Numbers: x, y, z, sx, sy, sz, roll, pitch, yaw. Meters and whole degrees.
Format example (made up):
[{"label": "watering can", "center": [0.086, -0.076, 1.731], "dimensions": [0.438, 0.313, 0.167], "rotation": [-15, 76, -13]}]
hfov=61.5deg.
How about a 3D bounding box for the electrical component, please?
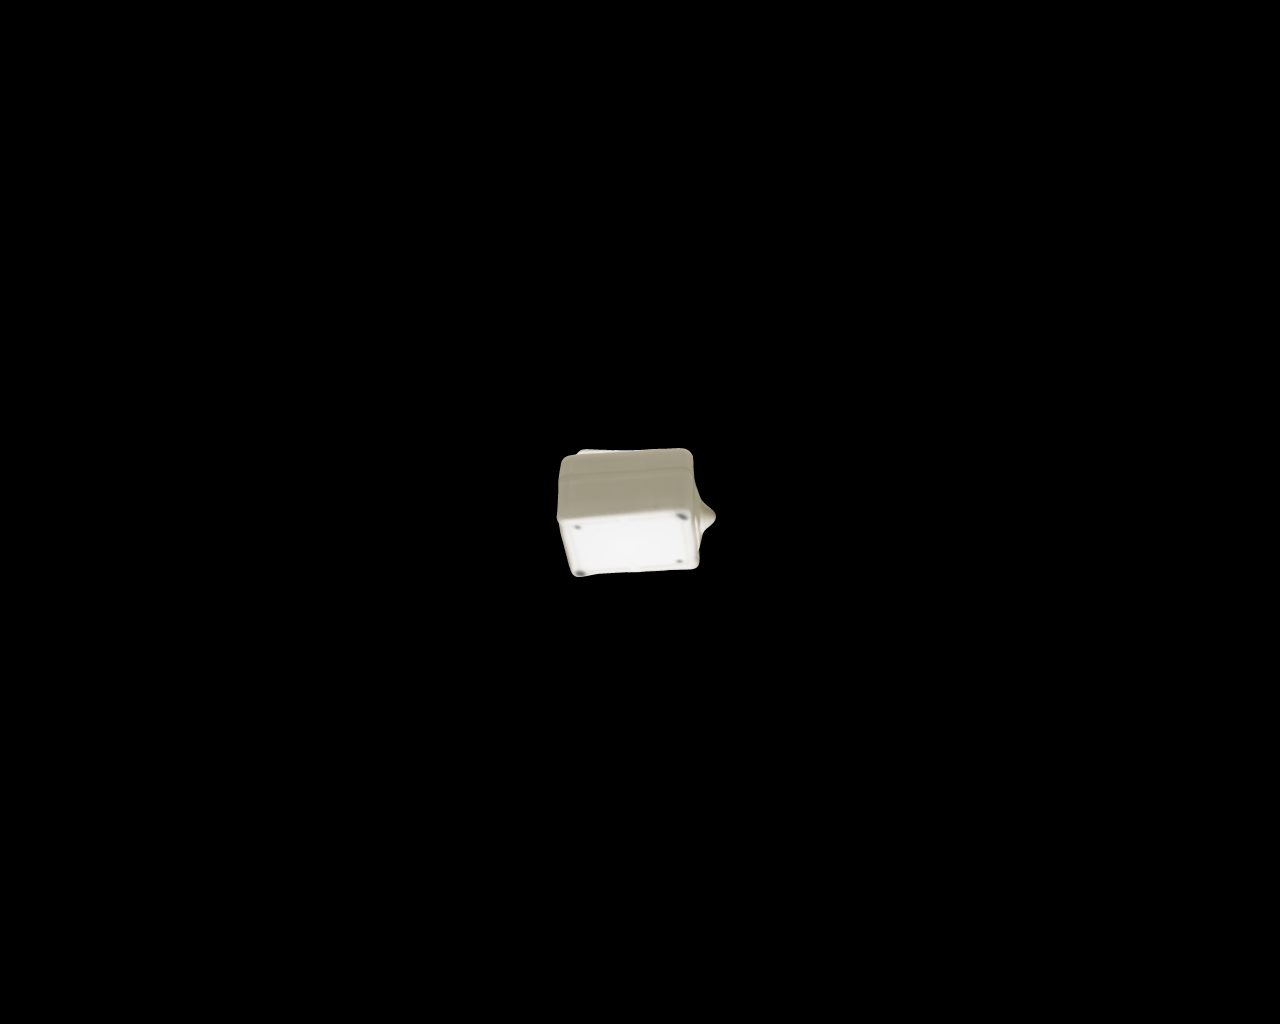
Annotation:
[{"label": "electrical component", "center": [0.001, -0.003, 0.650], "dimensions": [0.096, 0.061, 0.061], "rotation": [-4, -39, 5]}]
